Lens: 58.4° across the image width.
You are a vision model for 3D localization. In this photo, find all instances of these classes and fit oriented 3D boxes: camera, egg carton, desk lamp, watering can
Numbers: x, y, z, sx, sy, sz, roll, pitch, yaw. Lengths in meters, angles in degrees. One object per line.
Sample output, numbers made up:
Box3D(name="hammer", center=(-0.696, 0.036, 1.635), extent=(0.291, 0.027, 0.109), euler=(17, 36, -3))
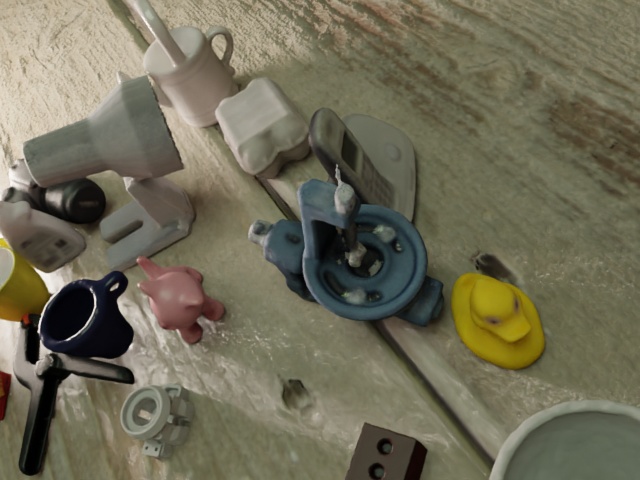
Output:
Box3D(name="camera", center=(-0.398, -0.060, 0.847), extent=(0.136, 0.101, 0.143), euler=(17, 68, 31))
Box3D(name="egg carton", center=(-0.080, -0.156, 0.789), extent=(0.107, 0.070, 0.150), euler=(-34, 53, 1))
Box3D(name="desk lamp", center=(-0.245, -0.081, 0.724), extent=(0.203, 0.214, 0.117), euler=(-30, 53, 3))
Box3D(name="watering can", center=(-0.210, -0.257, 0.829), extent=(0.100, 0.195, 0.173), euler=(31, 76, 34))

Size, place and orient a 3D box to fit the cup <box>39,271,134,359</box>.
Box3D(name="cup", center=(-0.264, 0.096, 0.697), extent=(0.118, 0.095, 0.091), euler=(-47, 54, -8))

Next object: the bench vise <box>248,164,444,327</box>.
Box3D(name="bench vise", center=(0.003, 0.012, 0.556), extent=(0.206, 0.220, 0.121), euler=(-2, 60, 22))

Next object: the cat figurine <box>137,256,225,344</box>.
Box3D(name="cat figurine", center=(-0.170, 0.062, 0.664), extent=(0.067, 0.118, 0.127), euler=(-44, 54, -7))

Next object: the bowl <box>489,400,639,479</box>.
Box3D(name="bowl", center=(0.216, 0.212, 0.433), extent=(0.167, 0.075, 0.167), euler=(-11, 57, 17))

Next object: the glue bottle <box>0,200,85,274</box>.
Box3D(name="glue bottle", center=(-0.406, -0.019, 0.780), extent=(0.078, 0.174, 0.037), euler=(-34, 53, 1))

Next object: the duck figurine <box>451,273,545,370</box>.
Box3D(name="duck figurine", center=(0.163, 0.065, 0.540), extent=(0.077, 0.086, 0.104), euler=(-36, 53, 0))

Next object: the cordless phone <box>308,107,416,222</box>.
Box3D(name="cordless phone", center=(0.043, -0.100, 0.630), extent=(0.094, 0.185, 0.147), euler=(-7, 58, 19))
